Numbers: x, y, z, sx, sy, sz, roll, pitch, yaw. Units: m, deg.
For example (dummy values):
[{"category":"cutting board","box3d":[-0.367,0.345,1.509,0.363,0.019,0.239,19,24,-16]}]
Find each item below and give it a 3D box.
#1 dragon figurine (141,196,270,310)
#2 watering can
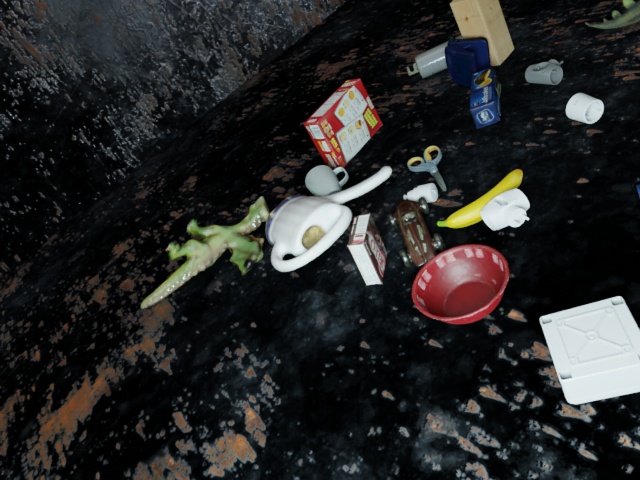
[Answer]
[{"category":"dragon figurine","box3d":[-0.260,0.036,1.332,0.242,0.120,0.419,2,46,33]},{"category":"watering can","box3d":[0.004,-0.061,1.211,0.351,0.102,0.226,-45,32,-18]}]
